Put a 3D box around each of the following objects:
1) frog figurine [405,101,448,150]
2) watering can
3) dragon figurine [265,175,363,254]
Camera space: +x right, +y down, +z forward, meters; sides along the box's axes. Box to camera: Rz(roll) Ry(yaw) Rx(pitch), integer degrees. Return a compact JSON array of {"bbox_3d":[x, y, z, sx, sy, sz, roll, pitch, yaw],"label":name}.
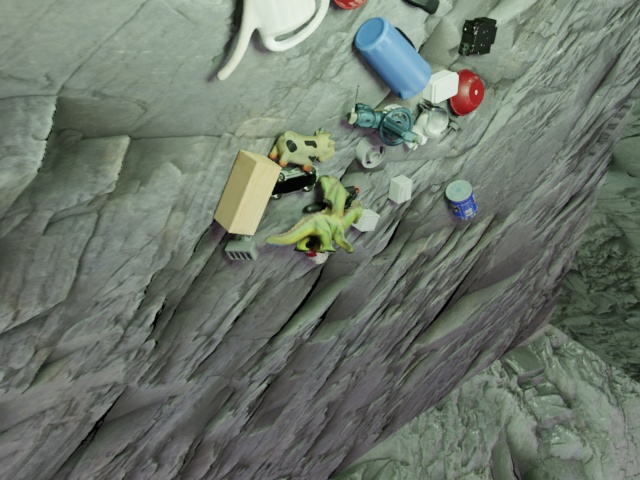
[{"bbox_3d":[0.352,-0.369,1.709,0.123,0.140,0.157,3,116,-25],"label":"frog figurine"},{"bbox_3d":[-0.122,-0.525,1.172,0.351,0.105,0.219,-38,137,-16],"label":"watering can"},{"bbox_3d":[0.005,-0.079,1.567,0.409,0.122,0.244,11,83,-49],"label":"dragon figurine"}]
